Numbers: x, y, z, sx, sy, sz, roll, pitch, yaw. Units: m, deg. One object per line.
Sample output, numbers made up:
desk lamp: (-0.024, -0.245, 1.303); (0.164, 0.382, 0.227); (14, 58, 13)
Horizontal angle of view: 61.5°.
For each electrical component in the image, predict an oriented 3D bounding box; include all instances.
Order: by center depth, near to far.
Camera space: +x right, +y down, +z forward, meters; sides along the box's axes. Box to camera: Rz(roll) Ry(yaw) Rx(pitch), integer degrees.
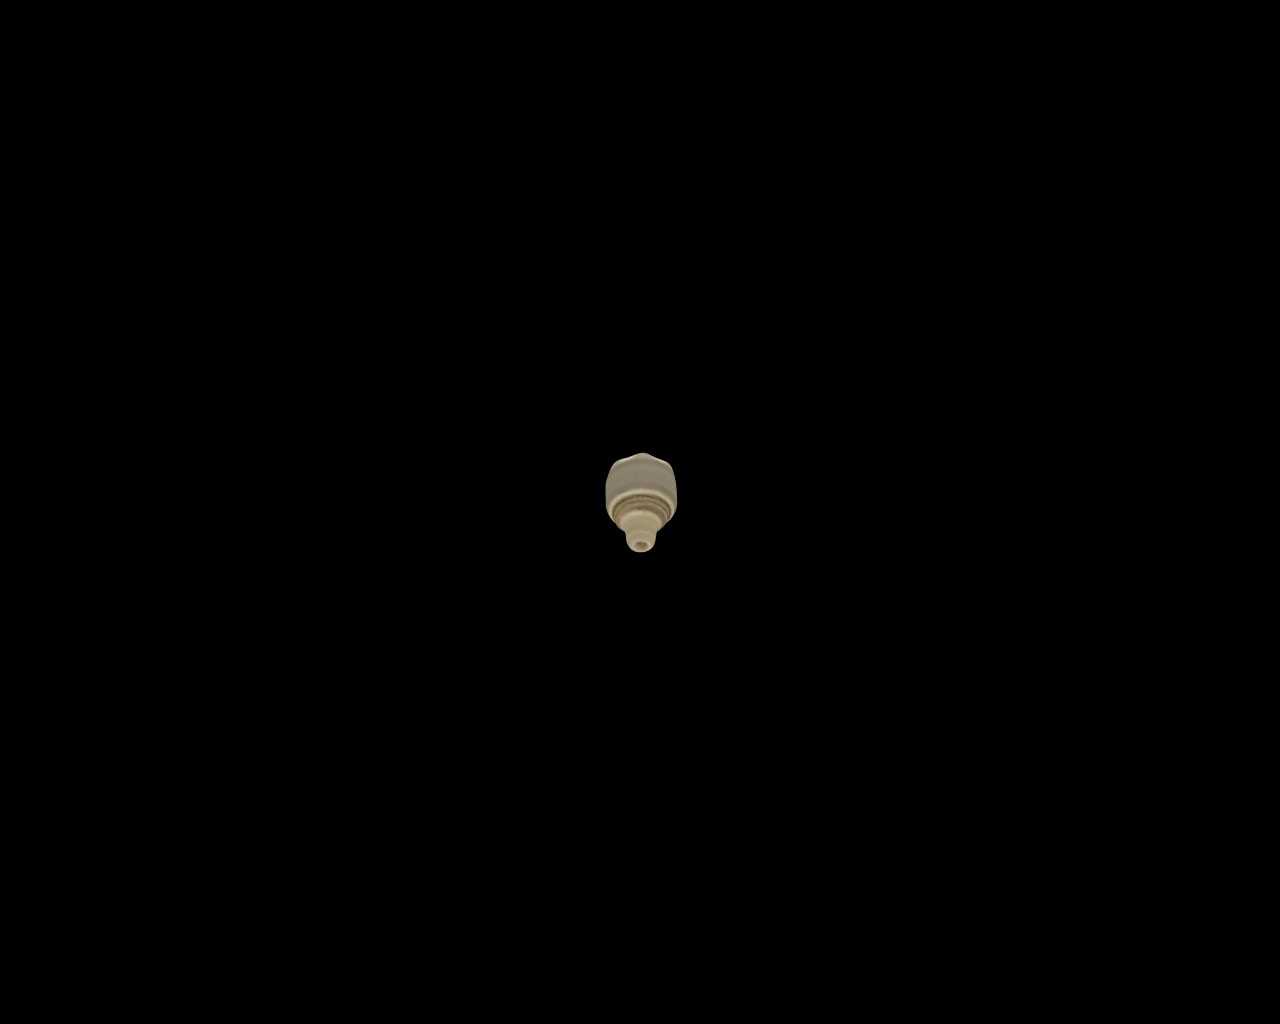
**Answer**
electrical component: (0.001, -0.003, 0.650); (0.043, 0.062, 0.043); (0, -40, 0)
